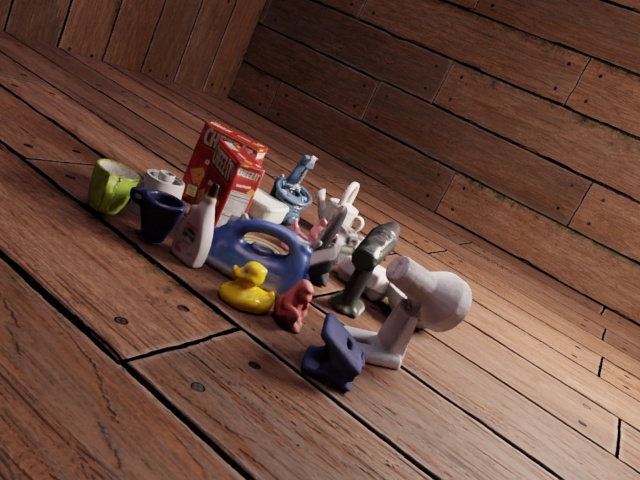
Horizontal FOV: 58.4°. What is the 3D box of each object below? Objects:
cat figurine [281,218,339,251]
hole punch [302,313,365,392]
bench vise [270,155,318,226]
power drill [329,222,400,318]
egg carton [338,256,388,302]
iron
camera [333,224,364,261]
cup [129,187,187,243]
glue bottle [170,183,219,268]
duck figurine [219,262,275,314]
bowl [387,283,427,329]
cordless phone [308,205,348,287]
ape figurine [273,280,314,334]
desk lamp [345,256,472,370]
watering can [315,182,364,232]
[{"bbox_3d":[-0.022,-0.011,1.500,0.128,0.118,0.067,26,15,1],"label":"cat figurine"},{"bbox_3d":[0.034,0.188,0.980,0.101,0.091,0.109,25,15,-1],"label":"hole punch"},{"bbox_3d":[-0.092,-0.175,1.738,0.122,0.219,0.206,10,22,-45],"label":"bench vise"},{"bbox_3d":[0.105,0.061,1.290,0.075,0.208,0.230,29,15,11],"label":"power drill"},{"bbox_3d":[0.119,0.094,1.468,0.150,0.069,0.107,33,17,25],"label":"egg carton"},{"bbox_3d":[-0.127,0.017,1.194,0.258,0.141,0.118,25,15,-3],"label":"iron"},{"bbox_3d":[0.057,0.000,1.622,0.144,0.101,0.136,12,21,-42],"label":"camera"},{"bbox_3d":[-0.340,-0.048,1.159,0.118,0.095,0.091,25,15,-4],"label":"cup"},{"bbox_3d":[-0.236,-0.035,1.130,0.078,0.173,0.037,33,17,25],"label":"glue bottle"},{"bbox_3d":[-0.128,0.084,1.076,0.105,0.086,0.077,23,15,-11],"label":"duck figurine"},{"bbox_3d":[0.229,0.167,1.395,0.167,0.075,0.167,24,15,-7],"label":"bowl"},{"bbox_3d":[0.013,0.005,1.374,0.094,0.185,0.147,23,15,-9],"label":"cordless phone"},{"bbox_3d":[-0.043,0.118,1.088,0.076,0.092,0.078,35,18,30],"label":"ape figurine"},{"bbox_3d":[0.168,0.141,1.119,0.204,0.213,0.117,17,17,-29],"label":"desk lamp"},{"bbox_3d":[0.060,-0.095,1.764,0.173,0.194,0.101,24,15,-5],"label":"watering can"}]
